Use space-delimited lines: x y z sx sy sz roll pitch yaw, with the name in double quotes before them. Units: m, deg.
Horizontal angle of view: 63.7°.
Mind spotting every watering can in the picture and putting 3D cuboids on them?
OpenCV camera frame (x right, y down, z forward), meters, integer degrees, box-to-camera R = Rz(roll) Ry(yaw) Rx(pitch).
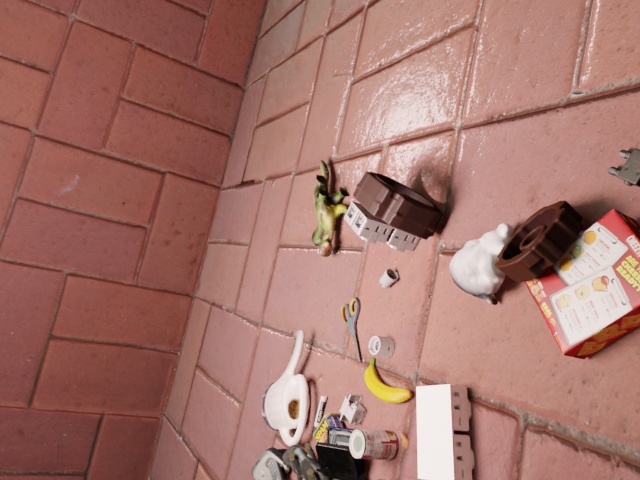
"watering can" -0.100 0.483 1.671 0.221 0.103 0.355 -35 47 49

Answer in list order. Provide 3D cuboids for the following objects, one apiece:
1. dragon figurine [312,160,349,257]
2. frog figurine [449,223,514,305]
"dragon figurine" 0.006 -0.091 1.817 0.420 0.122 0.238 -100 29 -55
"frog figurine" 0.353 0.038 1.098 0.140 0.122 0.156 -85 12 -61
